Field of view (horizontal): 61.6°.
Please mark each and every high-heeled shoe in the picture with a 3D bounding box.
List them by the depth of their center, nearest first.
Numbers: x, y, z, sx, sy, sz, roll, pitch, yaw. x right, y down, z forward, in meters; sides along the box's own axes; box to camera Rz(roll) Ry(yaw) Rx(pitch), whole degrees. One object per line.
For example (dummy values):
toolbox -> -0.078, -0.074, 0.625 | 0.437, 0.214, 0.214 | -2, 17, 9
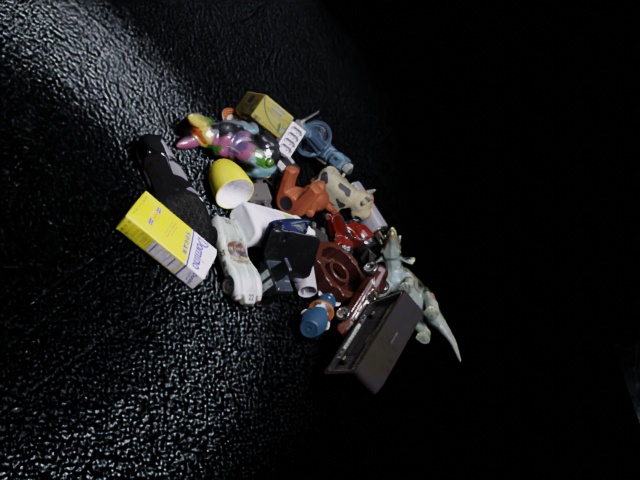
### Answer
high-heeled shoe -> -0.291, -0.099, 1.081 | 0.248, 0.086, 0.145 | 63, -6, -16

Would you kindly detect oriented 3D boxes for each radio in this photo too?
radio -> 0.113, 0.216, 1.135 | 0.073, 0.131, 0.229 | 48, 54, -12

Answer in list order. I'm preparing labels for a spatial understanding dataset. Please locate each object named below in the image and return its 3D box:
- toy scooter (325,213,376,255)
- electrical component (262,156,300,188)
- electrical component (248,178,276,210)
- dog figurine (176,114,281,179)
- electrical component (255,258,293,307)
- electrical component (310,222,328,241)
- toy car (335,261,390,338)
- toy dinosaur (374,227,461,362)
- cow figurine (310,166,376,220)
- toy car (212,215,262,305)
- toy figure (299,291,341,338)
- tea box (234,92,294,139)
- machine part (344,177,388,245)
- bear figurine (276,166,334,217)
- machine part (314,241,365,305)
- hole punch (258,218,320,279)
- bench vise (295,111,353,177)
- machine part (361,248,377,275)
toy scooter -> 0.076, -0.021, 1.484 | 0.184, 0.075, 0.135 | -15, 70, -55
electrical component -> -0.128, -0.202, 1.414 | 0.115, 0.058, 0.134 | 49, 29, 0
electrical component -> -0.147, -0.101, 1.288 | 0.078, 0.045, 0.102 | -12, 61, -28
dog figurine -> -0.219, -0.224, 1.245 | 0.192, 0.108, 0.219 | 42, 25, 31
electrical component -> -0.091, 0.078, 1.083 | 0.047, 0.119, 0.075 | 8, 48, -51
electrical component -> -0.003, -0.004, 1.403 | 0.063, 0.021, 0.094 | 31, 34, -34
toy car -> 0.105, 0.142, 1.265 | 0.202, 0.053, 0.089 | -55, 136, -28
toy dinosaur -> 0.266, 0.155, 1.523 | 0.404, 0.131, 0.192 | 53, 28, -11
cow figurine -> 0.074, -0.134, 1.554 | 0.195, 0.127, 0.085 | 43, 32, -10
toy car -> -0.171, 0.040, 1.076 | 0.073, 0.056, 0.202 | 12, 47, -50
toy figure -> -0.003, 0.161, 1.180 | 0.064, 0.058, 0.154 | 56, 23, -5
tea box -> -0.148, -0.325, 1.390 | 0.098, 0.068, 0.170 | 35, 0, -31
machine part -> 0.133, -0.091, 1.640 | 0.079, 0.079, 0.243 | -8, 64, -58
bear figurine -> -0.025, -0.122, 1.399 | 0.120, 0.132, 0.196 | 42, 32, 18
machine part -> 0.038, 0.084, 1.326 | 0.179, 0.056, 0.179 | 34, 33, -26
hole punch -> -0.071, 0.012, 1.159 | 0.116, 0.142, 0.092 | 10, 28, -18
bench vise -> -0.003, -0.281, 1.598 | 0.224, 0.129, 0.240 | 58, 11, 27
machine part -> 0.125, 0.083, 1.430 | 0.039, 0.084, 0.139 | 21, 38, -6
